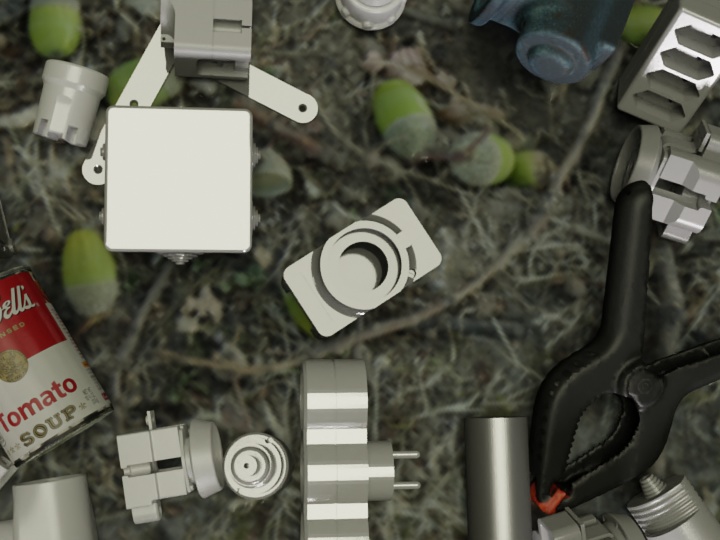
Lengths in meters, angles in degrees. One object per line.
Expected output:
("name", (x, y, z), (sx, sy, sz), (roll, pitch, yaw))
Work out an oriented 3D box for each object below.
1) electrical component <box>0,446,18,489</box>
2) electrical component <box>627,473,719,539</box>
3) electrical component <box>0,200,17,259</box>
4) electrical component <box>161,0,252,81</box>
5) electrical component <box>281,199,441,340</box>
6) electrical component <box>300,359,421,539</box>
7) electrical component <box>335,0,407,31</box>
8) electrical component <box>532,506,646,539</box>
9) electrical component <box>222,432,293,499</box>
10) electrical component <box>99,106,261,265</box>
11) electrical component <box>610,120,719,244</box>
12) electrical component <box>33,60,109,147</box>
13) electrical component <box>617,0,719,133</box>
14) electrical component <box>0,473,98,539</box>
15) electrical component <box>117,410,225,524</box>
("electrical component", (-0.258, 0.111, 0.638), (0.089, 0.050, 0.055), (40, 81, -1))
("electrical component", (0.206, 0.166, 0.686), (0.043, 0.043, 0.081), (-34, 88, -9))
("electrical component", (-0.252, -0.037, 0.650), (0.061, 0.061, 0.096), (-14, 85, -8))
("electrical component", (-0.098, -0.172, 0.685), (0.056, 0.050, 0.089), (2, 80, -9))
("electrical component", (0.000, 0.000, 0.676), (0.089, 0.055, 0.050), (-33, 88, -9))
("electrical component", (0.001, 0.124, 0.664), (0.074, 0.052, 0.138), (0, 84, -6))
("electrical component", (0.010, -0.186, 0.695), (0.048, 0.062, 0.048), (1, 83, -6))
("electrical component", (0.146, 0.184, 0.669), (0.057, 0.058, 0.078), (-14, 108, -11))
("electrical component", (-0.063, 0.118, 0.647), (0.040, 0.078, 0.040), (0, 80, 2))
("electrical component", (-0.112, -0.053, 0.671), (0.100, 0.048, 0.099), (0, 87, -7))
("electrical component", (0.200, -0.062, 0.701), (0.057, 0.058, 0.078), (17, 121, -3))
("electrical component", (-0.183, -0.104, 0.678), (0.040, 0.040, 0.046), (15, 88, -4))
("electrical component", (0.212, -0.149, 0.712), (0.047, 0.083, 0.075), (22, 43, -4))
("electrical component", (-0.199, 0.166, 0.641), (0.079, 0.044, 0.077), (-8, 84, -7))
("electrical component", (-0.114, 0.117, 0.657), (0.055, 0.048, 0.066), (-9, 85, 0))
